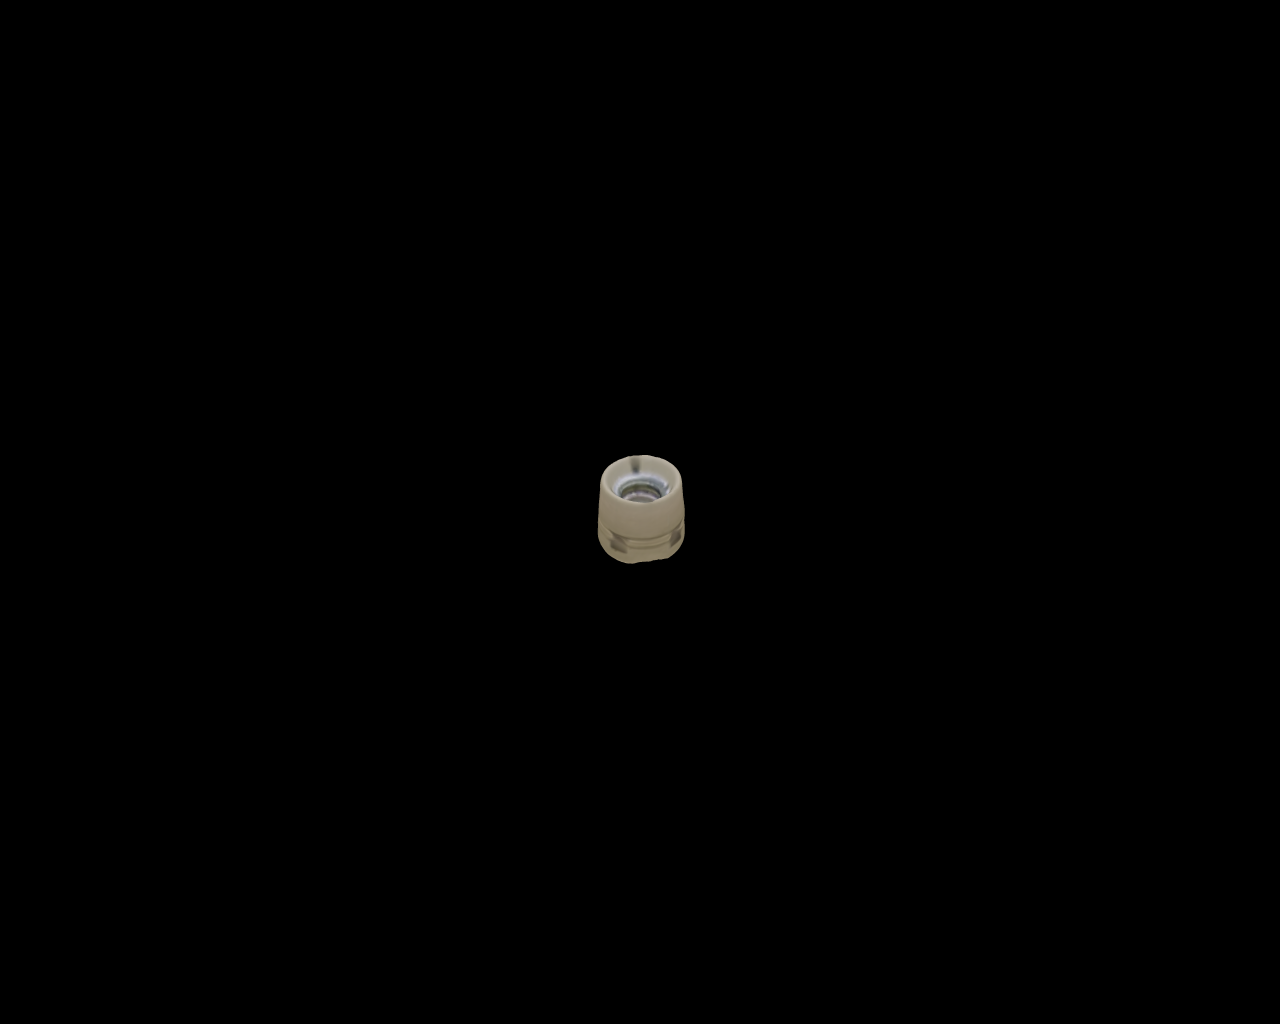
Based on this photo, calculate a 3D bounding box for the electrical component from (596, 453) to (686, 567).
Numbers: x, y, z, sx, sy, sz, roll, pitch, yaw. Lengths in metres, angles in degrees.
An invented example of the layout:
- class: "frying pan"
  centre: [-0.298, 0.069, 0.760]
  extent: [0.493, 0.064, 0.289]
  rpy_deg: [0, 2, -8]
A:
- class: "electrical component"
  centre: [0.001, -0.003, 0.650]
  extent: [0.055, 0.047, 0.055]
  rpy_deg: [0, 40, 0]
